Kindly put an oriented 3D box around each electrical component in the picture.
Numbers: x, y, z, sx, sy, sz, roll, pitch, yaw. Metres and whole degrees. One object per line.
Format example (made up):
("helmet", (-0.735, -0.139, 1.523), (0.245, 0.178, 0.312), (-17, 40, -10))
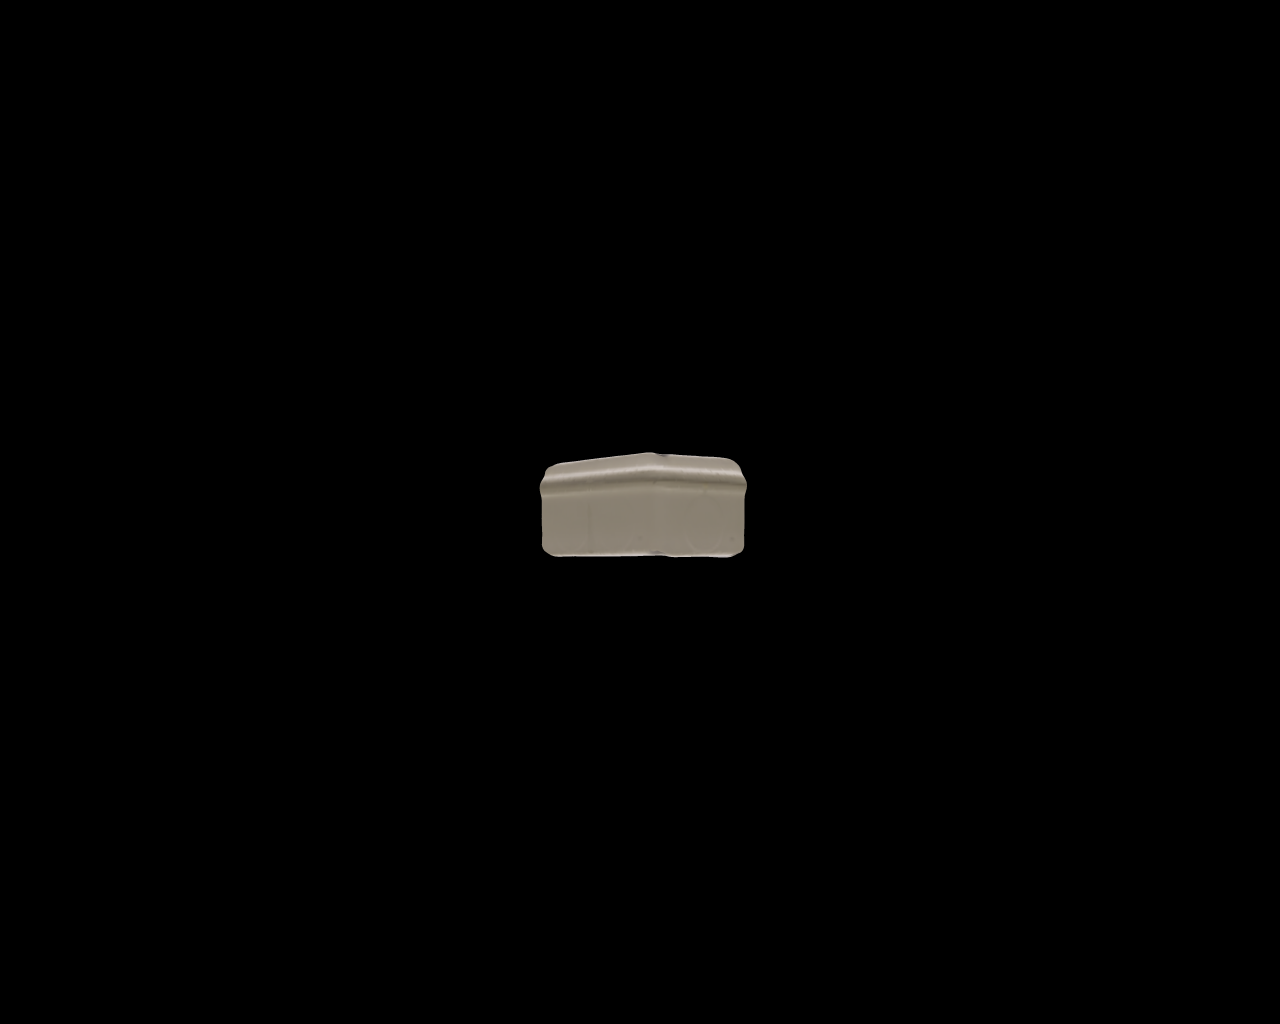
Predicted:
("electrical component", (0.001, -0.003, 0.650), (0.078, 0.057, 0.113), (2, -3, -43))
